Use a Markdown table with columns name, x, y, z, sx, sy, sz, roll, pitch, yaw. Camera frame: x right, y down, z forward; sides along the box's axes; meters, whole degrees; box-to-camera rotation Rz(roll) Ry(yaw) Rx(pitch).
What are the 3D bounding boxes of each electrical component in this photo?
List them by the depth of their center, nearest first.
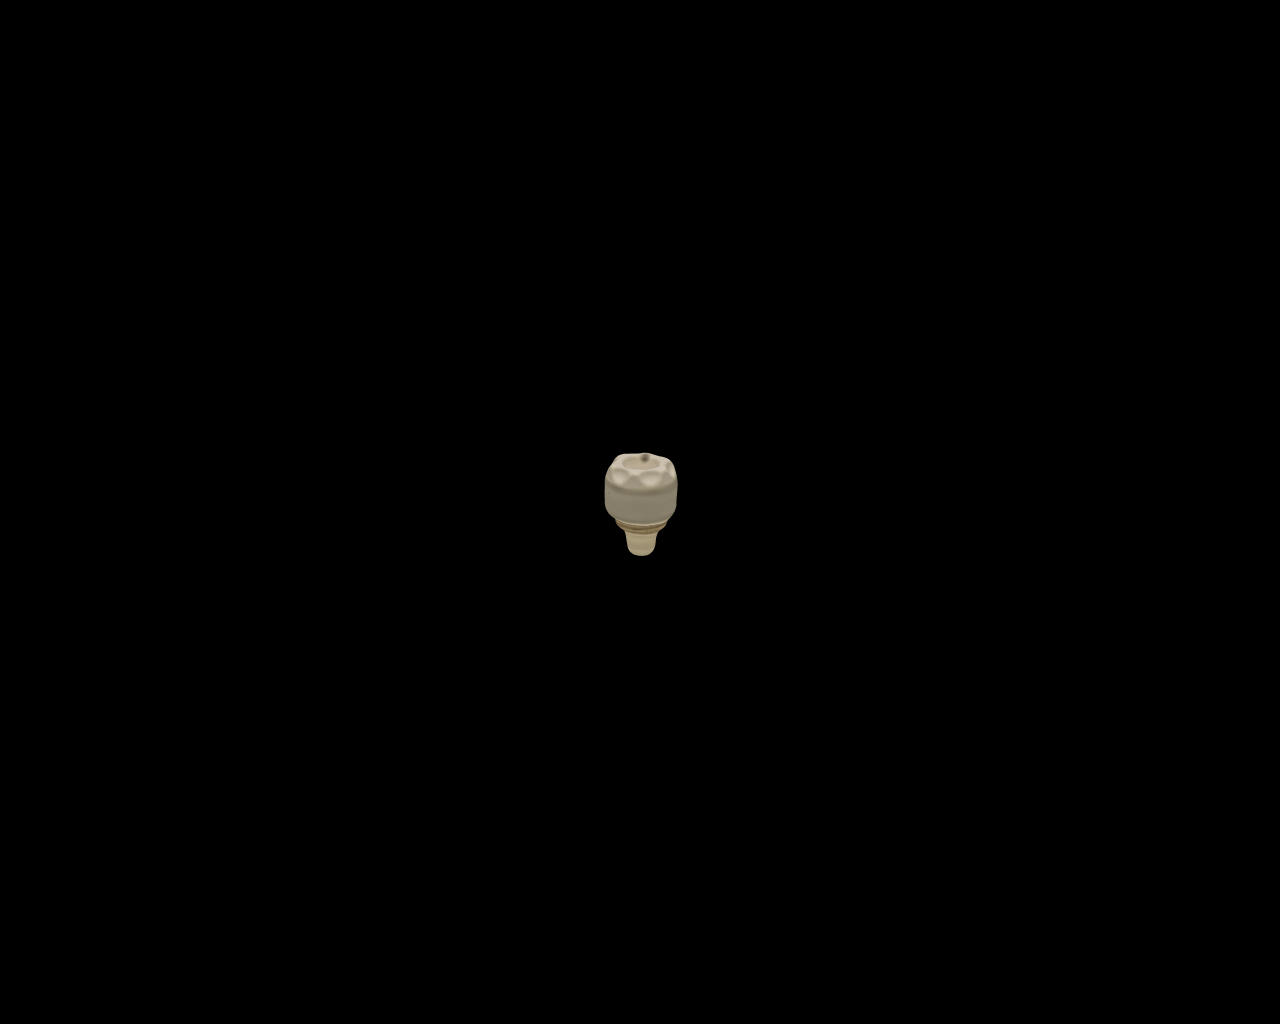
| name | x | y | z | sx | sy | sz | roll | pitch | yaw |
| --- | --- | --- | --- | --- | --- | --- | --- | --- | --- |
| electrical component | 0.001 | -0.003 | 0.650 | 0.043 | 0.062 | 0.043 | 0 | 24 | 0 |
